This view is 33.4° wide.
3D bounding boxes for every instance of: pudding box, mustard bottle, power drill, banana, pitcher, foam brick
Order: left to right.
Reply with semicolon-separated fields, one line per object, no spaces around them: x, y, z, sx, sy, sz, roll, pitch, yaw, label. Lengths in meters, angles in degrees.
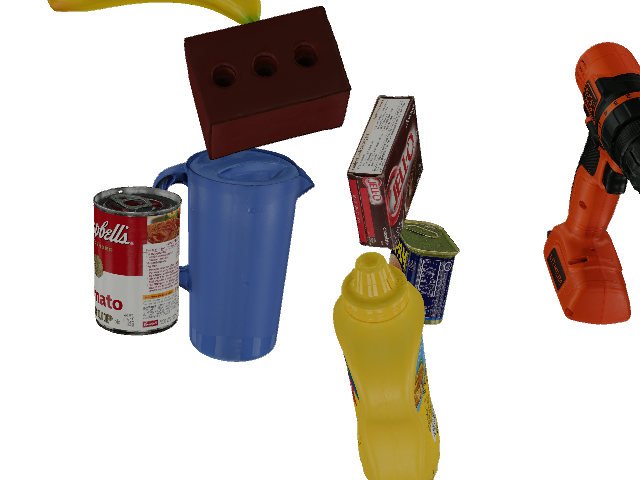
-0.130;-0.209;0.895;0.198;0.069;0.037;11;-41;16;banana
-0.109;0.017;1.273;0.149;0.243;0.144;21;27;32;pitcher
-0.029;-0.084;0.570;0.078;0.053;0.051;-16;-14;-7;foam brick
0.060;-0.063;0.964;0.039;0.113;0.090;5;-43;17;pudding box
0.044;0.081;0.700;0.058;0.191;0.096;-4;43;8;mustard bottle
0.218;-0.032;0.794;0.057;0.188;0.184;4;35;-2;power drill

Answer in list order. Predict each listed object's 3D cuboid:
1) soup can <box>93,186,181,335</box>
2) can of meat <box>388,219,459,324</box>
-0.144;0.015;0.841;0.068;0.102;0.068;3;19;-1;soup can
0.106;0.033;1.150;0.057;0.084;0.102;5;19;-10;can of meat
